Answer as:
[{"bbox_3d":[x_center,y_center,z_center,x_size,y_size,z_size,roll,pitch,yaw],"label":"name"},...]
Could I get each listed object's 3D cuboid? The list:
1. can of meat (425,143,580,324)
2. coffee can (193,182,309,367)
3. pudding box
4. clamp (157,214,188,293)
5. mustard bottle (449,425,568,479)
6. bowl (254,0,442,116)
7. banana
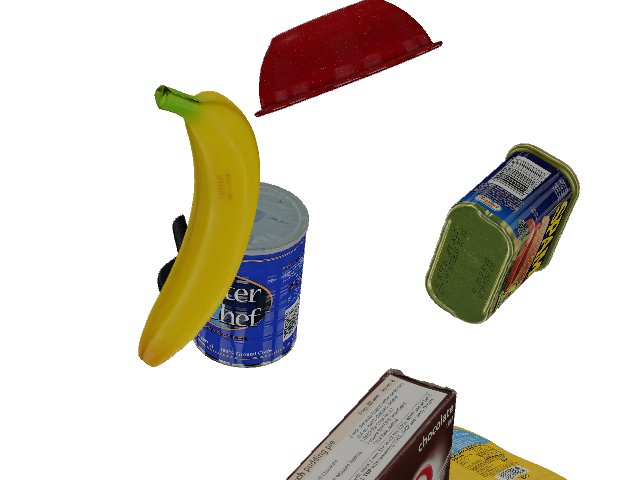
[{"bbox_3d":[0.121,-0.002,0.724,0.057,0.102,0.083,35,49,21],"label":"can of meat"},{"bbox_3d":[-0.067,0.031,0.980,0.102,0.140,0.103,4,37,-3],"label":"coffee can"},{"bbox_3d":[0.016,0.122,0.456,0.039,0.090,0.113,18,36,25],"label":"pudding box"},{"bbox_3d":[-0.129,0.028,1.239,0.120,0.039,0.171,-2,40,11],"label":"clamp"},{"bbox_3d":[0.134,0.217,1.006,0.096,0.058,0.192,-15,24,-36],"label":"mustard bottle"},{"bbox_3d":[0.013,-0.153,0.857,0.162,0.055,0.162,-21,8,3],"label":"bowl"},{"bbox_3d":[-0.069,-0.010,0.608,0.069,0.198,0.037,-11,42,-24],"label":"banana"}]
